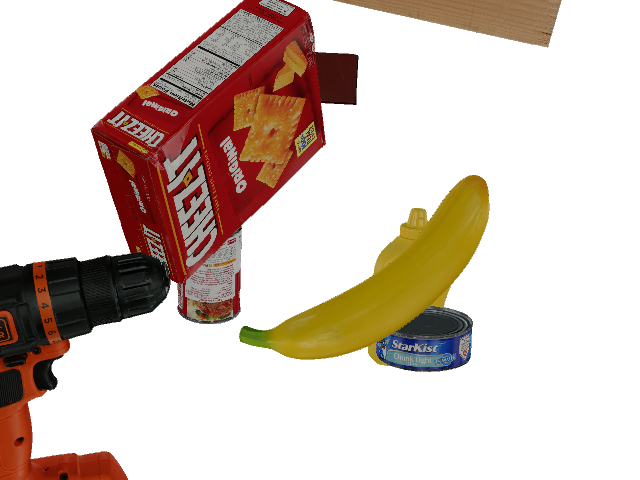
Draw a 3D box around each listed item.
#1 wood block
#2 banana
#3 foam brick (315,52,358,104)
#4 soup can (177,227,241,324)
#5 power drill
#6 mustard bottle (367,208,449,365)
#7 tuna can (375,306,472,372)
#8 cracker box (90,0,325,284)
[{"bbox_3d":[0.082,-0.224,0.788,0.206,0.090,0.091,14,-28,8],"label":"wood block"},{"bbox_3d":[0.045,0.022,0.673,0.197,0.037,0.070,-32,53,-17],"label":"banana"},{"bbox_3d":[-0.003,-0.168,1.097,0.078,0.051,0.053,2,11,-5],"label":"foam brick"},{"bbox_3d":[-0.118,0.028,1.130,0.068,0.102,0.068,3,25,-1],"label":"soup can"},{"bbox_3d":[-0.179,0.101,0.704,0.184,0.188,0.057,-11,25,-8],"label":"power drill"},{"bbox_3d":[0.112,0.055,1.297,0.096,0.192,0.058,0,14,-13],"label":"mustard bottle"},{"bbox_3d":[0.091,0.086,0.943,0.086,0.034,0.086,0,14,0],"label":"tuna can"},{"bbox_3d":[-0.087,-0.090,0.937,0.072,0.164,0.213,28,58,26],"label":"cracker box"}]
